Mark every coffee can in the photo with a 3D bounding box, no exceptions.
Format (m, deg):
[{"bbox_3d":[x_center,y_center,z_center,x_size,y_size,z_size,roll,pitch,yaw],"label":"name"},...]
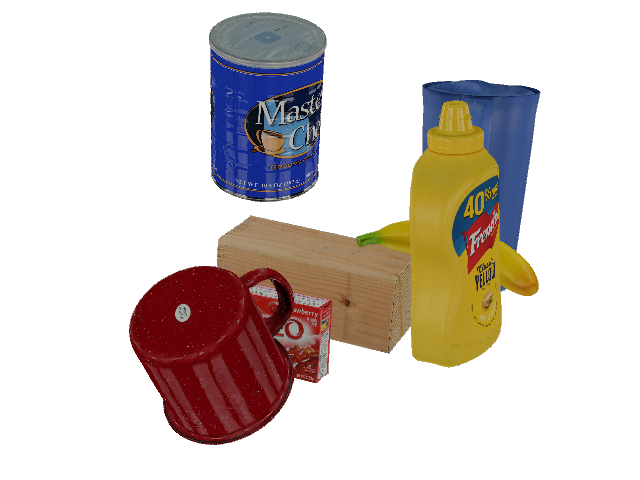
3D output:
[{"bbox_3d":[-0.049,-0.121,0.967,0.103,0.140,0.103,2,35,-2],"label":"coffee can"}]

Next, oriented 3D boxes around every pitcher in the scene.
[{"bbox_3d":[0.176,-0.061,1.234,0.149,0.243,0.145,-8,18,-33],"label":"pitcher"}]

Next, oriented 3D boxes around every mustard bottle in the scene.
[{"bbox_3d":[0.102,-0.009,0.799,0.058,0.192,0.096,10,24,34],"label":"mustard bottle"}]

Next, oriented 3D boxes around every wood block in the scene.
[{"bbox_3d":[-0.004,0.046,1.180,0.206,0.091,0.090,13,24,19],"label":"wood block"}]

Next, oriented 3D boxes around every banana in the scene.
[{"bbox_3d":[0.133,0.013,1.037,0.198,0.037,0.069,14,42,35],"label":"banana"}]

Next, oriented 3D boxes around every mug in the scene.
[{"bbox_3d":[-0.064,0.064,0.695,0.117,0.081,0.093,-39,46,-18],"label":"mug"}]

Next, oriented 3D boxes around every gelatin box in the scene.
[{"bbox_3d":[-0.035,0.084,0.976,0.089,0.073,0.030,11,18,23],"label":"gelatin box"}]
